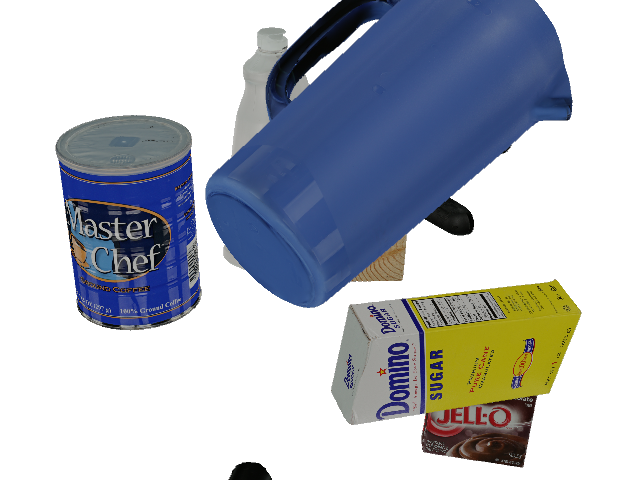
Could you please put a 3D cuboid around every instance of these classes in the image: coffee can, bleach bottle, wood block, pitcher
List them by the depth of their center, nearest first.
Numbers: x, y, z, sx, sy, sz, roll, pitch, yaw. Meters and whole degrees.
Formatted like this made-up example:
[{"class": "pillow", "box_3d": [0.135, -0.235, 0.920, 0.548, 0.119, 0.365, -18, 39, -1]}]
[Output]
[{"class": "pitcher", "box_3d": [0.035, -0.075, 0.719, 0.242, 0.145, 0.149, -42, 18, -22]}, {"class": "coffee can", "box_3d": [-0.149, -0.015, 0.843, 0.103, 0.140, 0.103, 0, 28, 0]}, {"class": "bleach bottle", "box_3d": [-0.057, -0.099, 1.140, 0.068, 0.251, 0.102, 21, 32, 36]}, {"class": "wood block", "box_3d": [0.060, -0.031, 1.461, 0.091, 0.090, 0.206, 0, 26, -3]}]

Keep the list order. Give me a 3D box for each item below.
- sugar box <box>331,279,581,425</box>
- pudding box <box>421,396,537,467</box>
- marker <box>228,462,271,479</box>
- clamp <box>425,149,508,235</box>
[{"class": "sugar box", "box_3d": [0.102, 0.085, 0.808, 0.176, 0.093, 0.048, -8, 41, -21]}, {"class": "pudding box", "box_3d": [0.171, 0.191, 1.155, 0.113, 0.090, 0.039, 7, 21, 3]}, {"class": "marker", "box_3d": [-0.045, 0.126, 0.420, 0.020, 0.020, 0.121, 0, 24, 18]}, {"class": "clamp", "box_3d": [0.062, -0.068, 0.947, 0.210, 0.036, 0.164, 11, 34, 25]}]
